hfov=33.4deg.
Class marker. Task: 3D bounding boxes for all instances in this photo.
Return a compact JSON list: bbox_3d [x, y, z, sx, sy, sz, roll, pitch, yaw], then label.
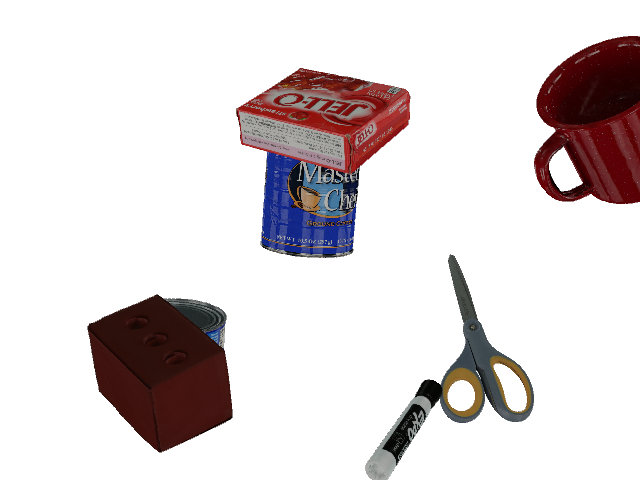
[{"bbox_3d":[0.066,0.141,0.812,0.020,0.020,0.121,0,24,28],"label":"marker"}]

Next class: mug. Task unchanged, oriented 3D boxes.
[{"bbox_3d":[0.198,-0.072,0.733,0.117,0.081,0.093,-40,34,-6],"label":"mug"}]

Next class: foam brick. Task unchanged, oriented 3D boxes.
[{"bbox_3d":[-0.097,0.079,0.641,0.052,0.051,0.078,-24,38,-32],"label":"foam brick"}]

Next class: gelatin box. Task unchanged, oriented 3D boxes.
[{"bbox_3d":[0.003,-0.080,0.692,0.089,0.030,0.073,17,38,31],"label":"gelatin box"}]

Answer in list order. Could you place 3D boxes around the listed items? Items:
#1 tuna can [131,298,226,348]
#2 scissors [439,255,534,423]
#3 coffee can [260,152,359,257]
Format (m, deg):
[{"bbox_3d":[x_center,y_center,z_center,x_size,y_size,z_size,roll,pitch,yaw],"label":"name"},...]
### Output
[{"bbox_3d":[-0.125,0.079,0.918,0.086,0.034,0.086,4,15,-1],"label":"tuna can"},{"bbox_3d":[0.136,0.101,1.048,0.096,0.202,0.016,-21,-38,-11],"label":"scissors"},{"bbox_3d":[-0.009,-0.061,1.147,0.103,0.140,0.103,4,11,-1],"label":"coffee can"}]
